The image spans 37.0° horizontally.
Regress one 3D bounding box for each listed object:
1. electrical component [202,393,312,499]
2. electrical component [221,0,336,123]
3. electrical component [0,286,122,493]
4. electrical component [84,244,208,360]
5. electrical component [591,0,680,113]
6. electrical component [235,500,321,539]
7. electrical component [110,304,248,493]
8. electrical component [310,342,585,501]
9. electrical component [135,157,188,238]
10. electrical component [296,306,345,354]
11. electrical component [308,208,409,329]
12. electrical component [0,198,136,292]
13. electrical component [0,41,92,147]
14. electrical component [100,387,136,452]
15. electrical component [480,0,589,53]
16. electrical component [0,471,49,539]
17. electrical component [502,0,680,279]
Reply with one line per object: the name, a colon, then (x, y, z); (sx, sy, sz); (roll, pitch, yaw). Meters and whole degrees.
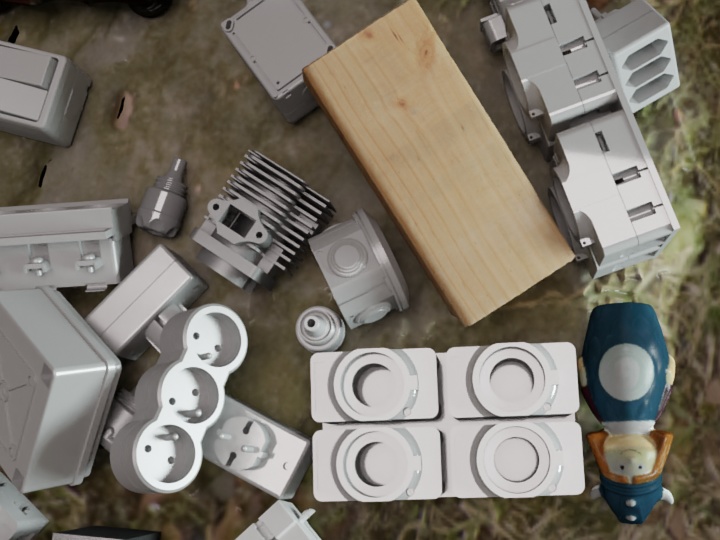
electrical component: (-0.082, 0.125, 0.773); (0.083, 0.075, 0.047); (26, 84, 13)
electrical component: (-0.059, -0.171, 0.835); (0.062, 0.061, 0.096); (-36, 72, 0)
electrical component: (-0.232, 0.084, 0.774); (0.109, 0.056, 0.108); (39, 119, 36)
electrical component: (-0.149, 0.038, 0.814); (0.083, 0.047, 0.076); (-45, 78, -2)
electrical component: (0.194, -0.168, 0.801); (0.047, 0.065, 0.076); (-30, 49, 1)
electrical component: (-0.053, 0.202, 0.774); (0.066, 0.048, 0.055); (-42, 70, -1)
electrical component: (-0.136, 0.092, 0.765); (0.052, 0.074, 0.138); (34, 62, -27)
electrical component: (0.061, 0.109, 0.768); (0.186, 0.060, 0.105); (-3, 80, 7)
electrical component: (-0.150, -0.058, 0.837); (0.035, 0.035, 0.061); (17, 80, 10)
electrical component: (-0.031, 0.043, 0.790); (0.035, 0.061, 0.035); (-1, 80, 7)
electrical component: (0.000, 0.000, 0.783); (0.051, 0.080, 0.080); (-26, 78, -1)
electrical component: (-0.239, -0.017, 0.825); (0.121, 0.078, 0.063); (-3, 102, 7)
electrical component: (-0.275, -0.144, 0.854); (0.096, 0.061, 0.061); (15, 82, 10)
electrical component: (-0.173, 0.108, 0.807); (0.048, 0.048, 0.062); (35, 77, 12)
electrical component: (0.125, -0.208, 0.817); (0.078, 0.058, 0.057); (-21, 81, 3)
electrical component: (-0.323, 0.214, 0.798); (0.089, 0.061, 0.150); (41, 87, 12)
electrical component: (0.156, -0.094, 0.768); (0.060, 0.105, 0.186); (-20, 78, 4)
